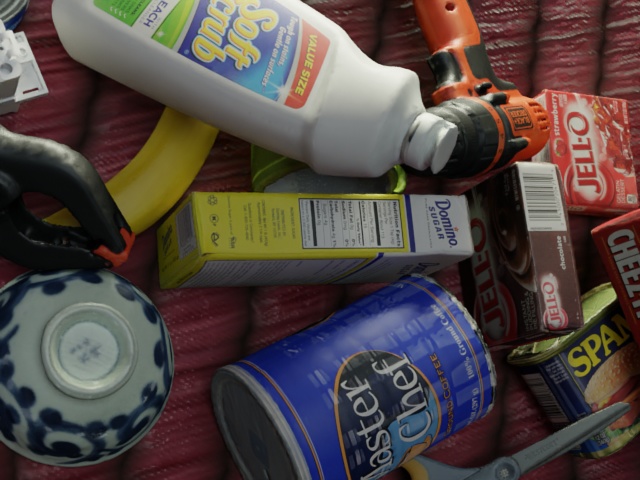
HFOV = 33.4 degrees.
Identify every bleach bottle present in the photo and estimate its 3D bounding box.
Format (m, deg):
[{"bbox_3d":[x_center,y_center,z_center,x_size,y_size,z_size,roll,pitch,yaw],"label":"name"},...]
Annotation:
[{"bbox_3d":[-0.032,-0.107,0.626,0.251,0.068,0.102,26,66,21],"label":"bleach bottle"}]

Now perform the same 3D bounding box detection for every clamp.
[{"bbox_3d":[-0.190,-0.027,0.599,0.171,0.120,0.039,38,31,-14],"label":"clamp"}]

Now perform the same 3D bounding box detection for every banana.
[{"bbox_3d":[-0.106,-0.058,0.667,0.069,0.037,0.197,42,66,-7],"label":"banana"}]

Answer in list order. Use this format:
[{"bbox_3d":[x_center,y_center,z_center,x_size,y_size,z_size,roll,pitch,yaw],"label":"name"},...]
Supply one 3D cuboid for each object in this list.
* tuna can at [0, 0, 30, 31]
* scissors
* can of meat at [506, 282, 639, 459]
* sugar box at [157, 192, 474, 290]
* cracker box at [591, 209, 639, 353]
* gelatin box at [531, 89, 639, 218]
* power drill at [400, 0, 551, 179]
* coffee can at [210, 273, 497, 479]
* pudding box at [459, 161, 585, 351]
[{"bbox_3d":[-0.219,-0.161,0.650,0.086,0.034,0.086,5,75,-20],"label":"tuna can"},{"bbox_3d":[0.098,0.139,0.684,0.201,0.016,0.096,-41,85,-10],"label":"scissors"},{"bbox_3d":[0.193,0.090,0.737,0.102,0.058,0.084,-33,93,-24],"label":"can of meat"},{"bbox_3d":[-0.004,0.001,0.661,0.176,0.093,0.048,-3,78,-23],"label":"sugar box"},{"bbox_3d":[0.294,0.040,0.747,0.213,0.072,0.164,-15,82,-45],"label":"cracker box"},{"bbox_3d":[0.194,-0.063,0.790,0.073,0.030,0.089,4,75,-20],"label":"gelatin box"},{"bbox_3d":[0.074,-0.129,0.711,0.184,0.057,0.188,-14,80,-57],"label":"power drill"},{"bbox_3d":[0.020,0.094,0.642,0.140,0.103,0.103,-25,87,-25],"label":"coffee can"},{"bbox_3d":[0.129,0.014,0.712,0.039,0.090,0.113,1,76,-23],"label":"pudding box"}]
